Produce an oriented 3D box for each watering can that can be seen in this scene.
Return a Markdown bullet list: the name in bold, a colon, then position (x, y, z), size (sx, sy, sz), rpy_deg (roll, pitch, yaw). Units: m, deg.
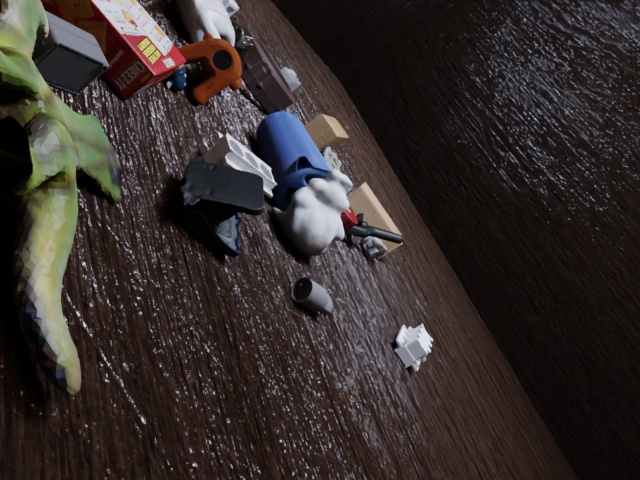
- **watering can**: position (-0.273, -0.527, 1.175), size (0.342, 0.104, 0.228), rpy_deg (65, 0, -66)

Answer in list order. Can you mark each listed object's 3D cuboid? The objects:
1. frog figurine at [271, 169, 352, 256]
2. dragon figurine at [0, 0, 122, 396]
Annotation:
- **frog figurine**: position (0.003, -0.049, 0.976), size (0.135, 0.158, 0.125), rpy_deg (48, 19, -25)
- **dragon figurine**: position (-0.247, -0.082, 0.480), size (0.243, 0.122, 0.411), rpy_deg (-14, 84, -80)
